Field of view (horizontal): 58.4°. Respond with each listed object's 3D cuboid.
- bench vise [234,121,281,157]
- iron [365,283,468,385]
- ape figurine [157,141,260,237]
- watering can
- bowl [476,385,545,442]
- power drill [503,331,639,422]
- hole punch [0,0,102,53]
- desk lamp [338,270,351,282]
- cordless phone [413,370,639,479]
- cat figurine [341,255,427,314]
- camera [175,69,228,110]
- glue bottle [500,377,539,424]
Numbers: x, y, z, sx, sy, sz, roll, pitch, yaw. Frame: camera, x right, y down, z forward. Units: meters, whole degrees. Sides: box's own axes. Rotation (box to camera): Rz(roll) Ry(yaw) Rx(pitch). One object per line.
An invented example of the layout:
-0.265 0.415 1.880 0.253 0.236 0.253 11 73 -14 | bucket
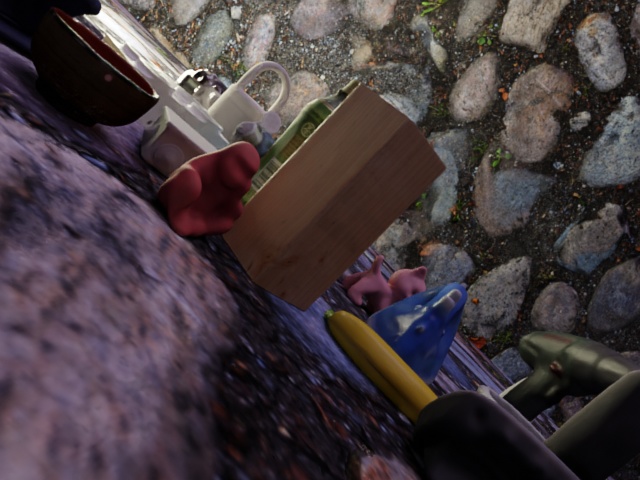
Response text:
-0.022 -0.111 0.781 0.121 0.219 0.208 45 6 15 | bench vise
0.138 0.105 0.730 0.118 0.141 0.259 45 6 12 | iron
-0.090 -0.048 0.495 0.078 0.092 0.076 39 7 -38 | ape figurine
-0.123 -0.220 0.993 0.172 0.194 0.101 47 6 27 | watering can
0.202 0.234 0.582 0.167 0.074 0.167 43 6 -5 | bowl
0.297 0.209 0.753 0.076 0.208 0.229 43 6 -9 | power drill
-0.283 -0.240 0.540 0.101 0.091 0.109 46 6 17 | hole punch
0.043 -0.071 0.975 0.202 0.213 0.118 47 7 32 | desk lamp
0.182 0.153 0.465 0.148 0.185 0.094 44 5 -3 | cordless phone
0.117 0.074 0.927 0.128 0.117 0.067 41 6 -27 | cat figurine
-0.231 -0.295 1.249 0.143 0.100 0.137 47 6 27 | camera
0.320 0.239 0.875 0.037 0.173 0.078 43 6 -10 | glue bottle
